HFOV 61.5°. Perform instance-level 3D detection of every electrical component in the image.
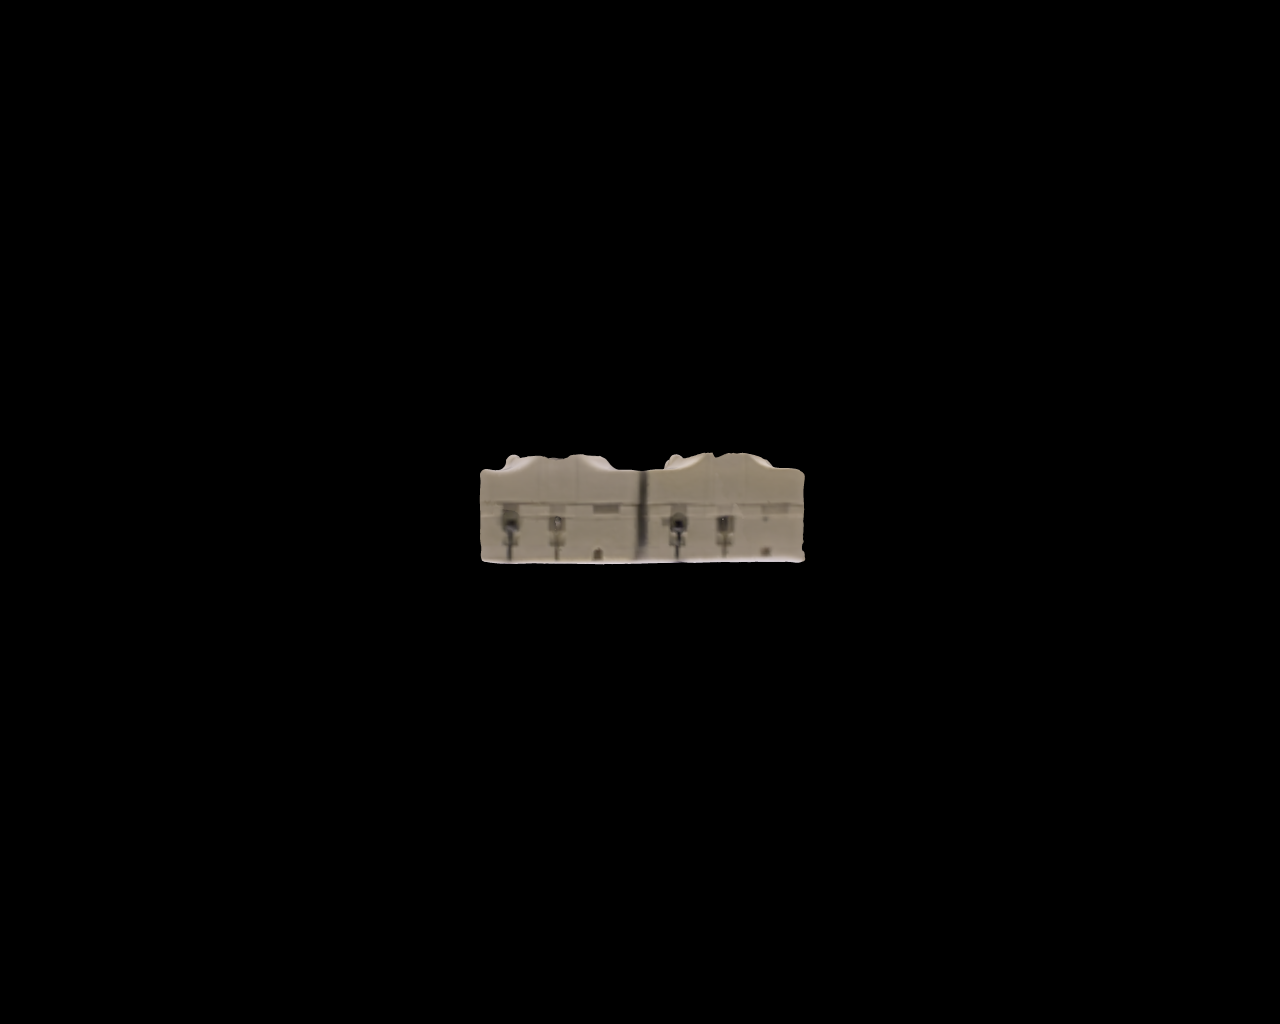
[{"bbox_3d":[0.001,-0.003,0.650,0.186,0.060,0.105,0,0,0],"label":"electrical component"}]
